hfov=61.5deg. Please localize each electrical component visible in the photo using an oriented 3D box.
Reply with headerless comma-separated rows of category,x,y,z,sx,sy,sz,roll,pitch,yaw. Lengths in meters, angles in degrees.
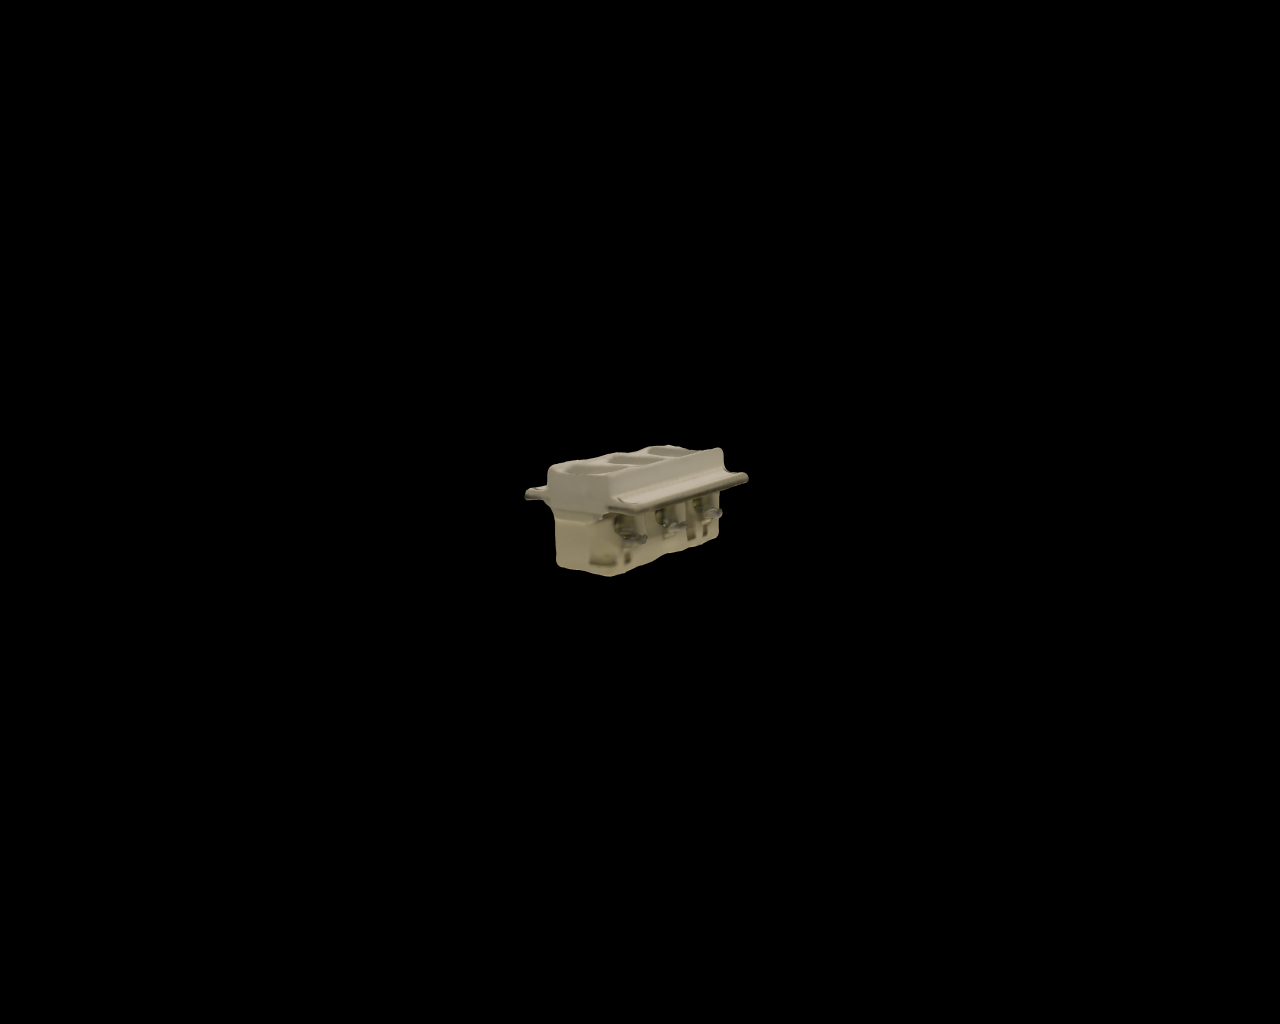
electrical component,0.001,-0.003,0.650,0.079,0.063,0.121,8,14,35
